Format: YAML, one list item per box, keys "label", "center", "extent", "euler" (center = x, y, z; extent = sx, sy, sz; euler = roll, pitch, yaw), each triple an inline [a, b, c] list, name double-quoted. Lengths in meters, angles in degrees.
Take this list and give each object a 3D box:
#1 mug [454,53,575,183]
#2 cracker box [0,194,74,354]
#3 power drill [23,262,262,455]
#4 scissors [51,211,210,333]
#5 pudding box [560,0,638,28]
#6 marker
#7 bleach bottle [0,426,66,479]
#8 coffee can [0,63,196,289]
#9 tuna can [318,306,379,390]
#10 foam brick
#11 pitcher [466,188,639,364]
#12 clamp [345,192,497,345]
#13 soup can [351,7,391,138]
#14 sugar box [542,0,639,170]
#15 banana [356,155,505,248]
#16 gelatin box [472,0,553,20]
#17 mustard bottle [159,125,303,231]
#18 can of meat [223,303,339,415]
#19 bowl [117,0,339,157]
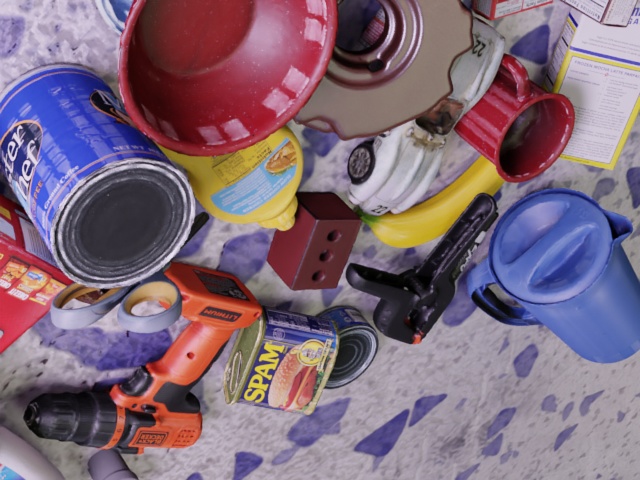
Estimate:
- label: "mug"
  center: [0.173, -0.121, 0.987]
  extent: [0.093, 0.082, 0.117]
  euler: [-30, -43, -14]
- label: "cracker box"
  center: [-0.304, 0.042, 0.741]
  extent: [0.214, 0.072, 0.164]
  euler: [-39, -42, 13]
- label: "power drill"
  center: [-0.150, 0.109, 0.948]
  extent: [0.184, 0.057, 0.188]
  euler: [13, -63, -47]
- label: "scissors"
  center: [-0.108, 0.022, 0.777]
  extent: [0.201, 0.096, 0.016]
  euler: [-33, -50, -51]
- label: "pudding box"
  center: [0.248, -0.254, 0.930]
  extent: [0.039, 0.090, 0.114]
  euler: [-5, -55, -33]
- label: "marker"
  center: [0.152, 0.014, 1.128]
  extent: [0.020, 0.020, 0.121]
  euler: [11, -64, -49]
- label: "bleach bottle"
  center: [-0.280, 0.194, 0.853]
  extent: [0.102, 0.068, 0.251]
  euler: [-36, -23, -11]
- label: "coffee can"
  center: [-0.163, -0.047, 0.747]
  extent: [0.102, 0.140, 0.103]
  euler: [-21, -46, -23]
- label: "tuna can"
  center: [0.018, 0.111, 1.094]
  extent: [0.086, 0.034, 0.086]
  euler: [-20, -47, -23]
- label: "foam brick"
  center: [-0.006, 0.001, 0.972]
  extent: [0.052, 0.051, 0.078]
  euler: [-2, -56, -36]
- label: "pitcher"
  center: [0.280, 0.055, 1.192]
  extent: [0.145, 0.149, 0.242]
  euler: [-59, -38, -8]
- label: "clamp"
  center: [0.088, 0.049, 1.060]
  extent: [0.164, 0.036, 0.210]
  euler: [-23, -30, -21]
- label: "soup can"
  center: [0.057, -0.145, 0.890]
  extent: [0.068, 0.069, 0.102]
  euler: [18, -68, -51]
- label: "sugar box"
  center: [0.271, -0.161, 1.034]
  extent: [0.093, 0.048, 0.176]
  euler: [12, -62, -9]
- label: "banana"
  center: [0.127, -0.043, 1.049]
  extent: [0.197, 0.037, 0.069]
  euler: [-30, -41, -15]
- label: "gelatin box"
  center: [0.172, -0.242, 0.929]
  extent: [0.073, 0.030, 0.089]
  euler: [-21, -46, -26]
- label: "mustard bottle"
  center: [-0.066, -0.067, 0.866]
  extent: [0.096, 0.058, 0.191]
  euler: [-39, -42, -4]
- label: "can of meat"
  center: [-0.037, 0.115, 1.018]
  extent: [0.083, 0.057, 0.102]
  euler: [13, -64, -19]
- label: "bowl"
  center: [-0.069, -0.138, 0.709]
  extent: [0.161, 0.055, 0.162]
  euler: [-21, -46, -23]
